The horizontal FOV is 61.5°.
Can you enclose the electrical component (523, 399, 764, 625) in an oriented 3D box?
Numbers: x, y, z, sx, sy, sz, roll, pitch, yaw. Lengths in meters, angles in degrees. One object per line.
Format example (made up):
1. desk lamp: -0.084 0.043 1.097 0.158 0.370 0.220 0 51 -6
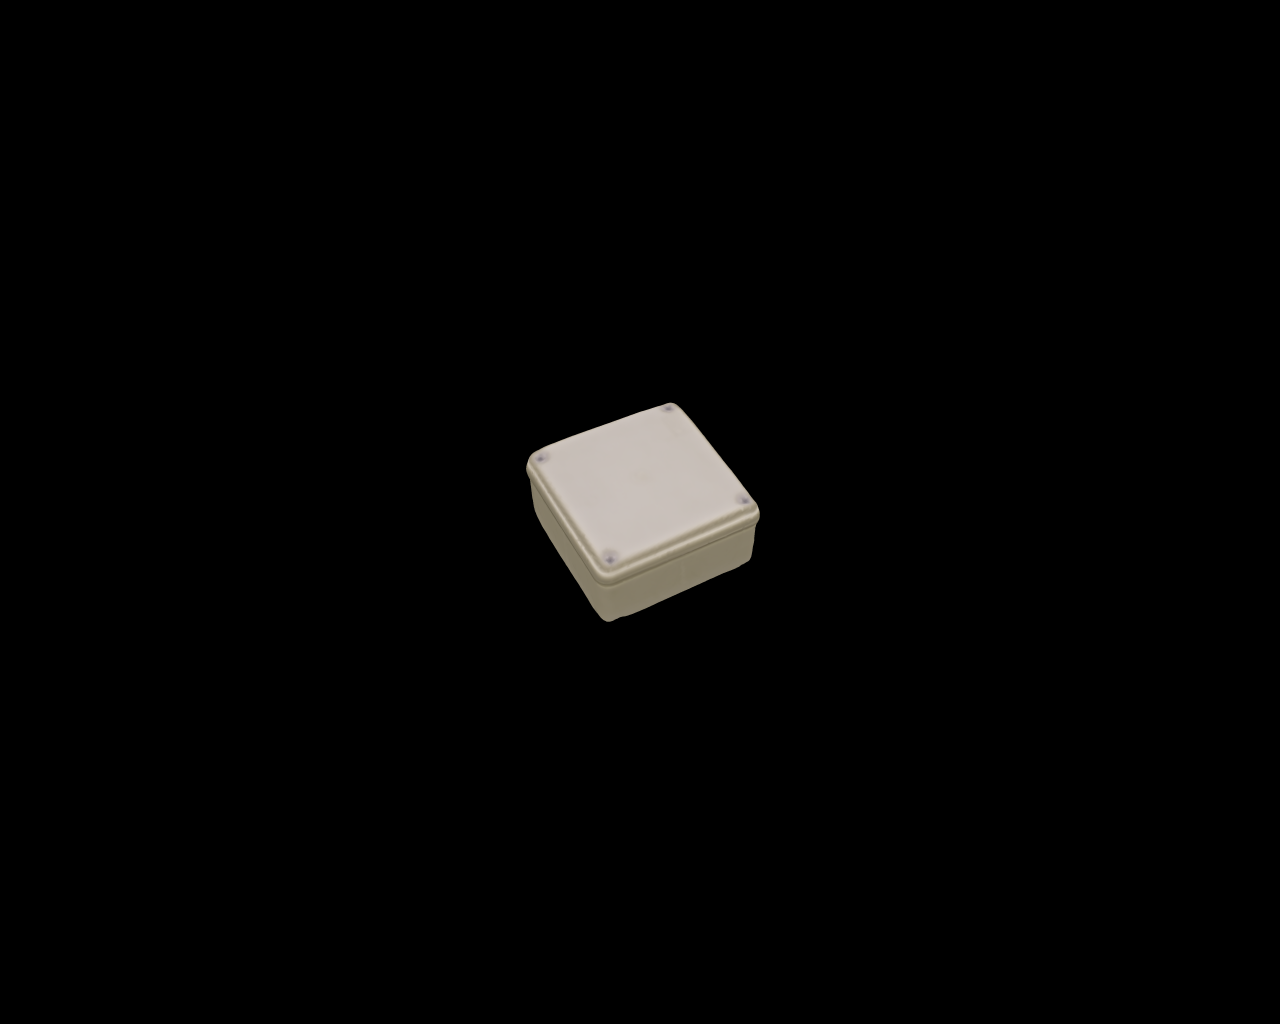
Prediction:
1. electrical component: 0.001 -0.003 0.650 0.109 0.109 0.056 -22 -38 -18
